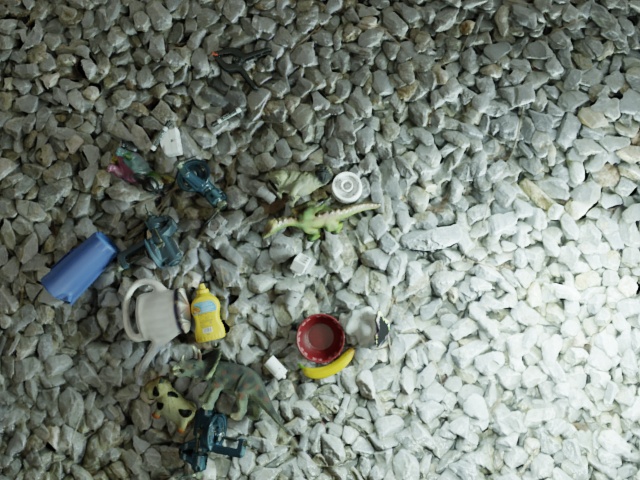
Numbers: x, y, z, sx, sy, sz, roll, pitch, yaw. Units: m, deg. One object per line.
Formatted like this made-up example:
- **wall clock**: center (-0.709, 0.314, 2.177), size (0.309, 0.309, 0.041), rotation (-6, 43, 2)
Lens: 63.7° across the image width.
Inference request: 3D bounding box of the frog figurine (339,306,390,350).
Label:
- **frog figurine**: center (0.145, 0.291, 1.713), size (0.159, 0.123, 0.137), rotation (-3, 93, 38)

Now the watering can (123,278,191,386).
- **watering can**: center (-0.539, 0.293, 1.719), size (0.224, 0.103, 0.350), rotation (-10, 82, 0)

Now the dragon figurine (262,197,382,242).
- **dragon figurine**: center (0.005, -0.085, 1.686), size (0.410, 0.241, 0.123), rotation (-19, 80, 2)
